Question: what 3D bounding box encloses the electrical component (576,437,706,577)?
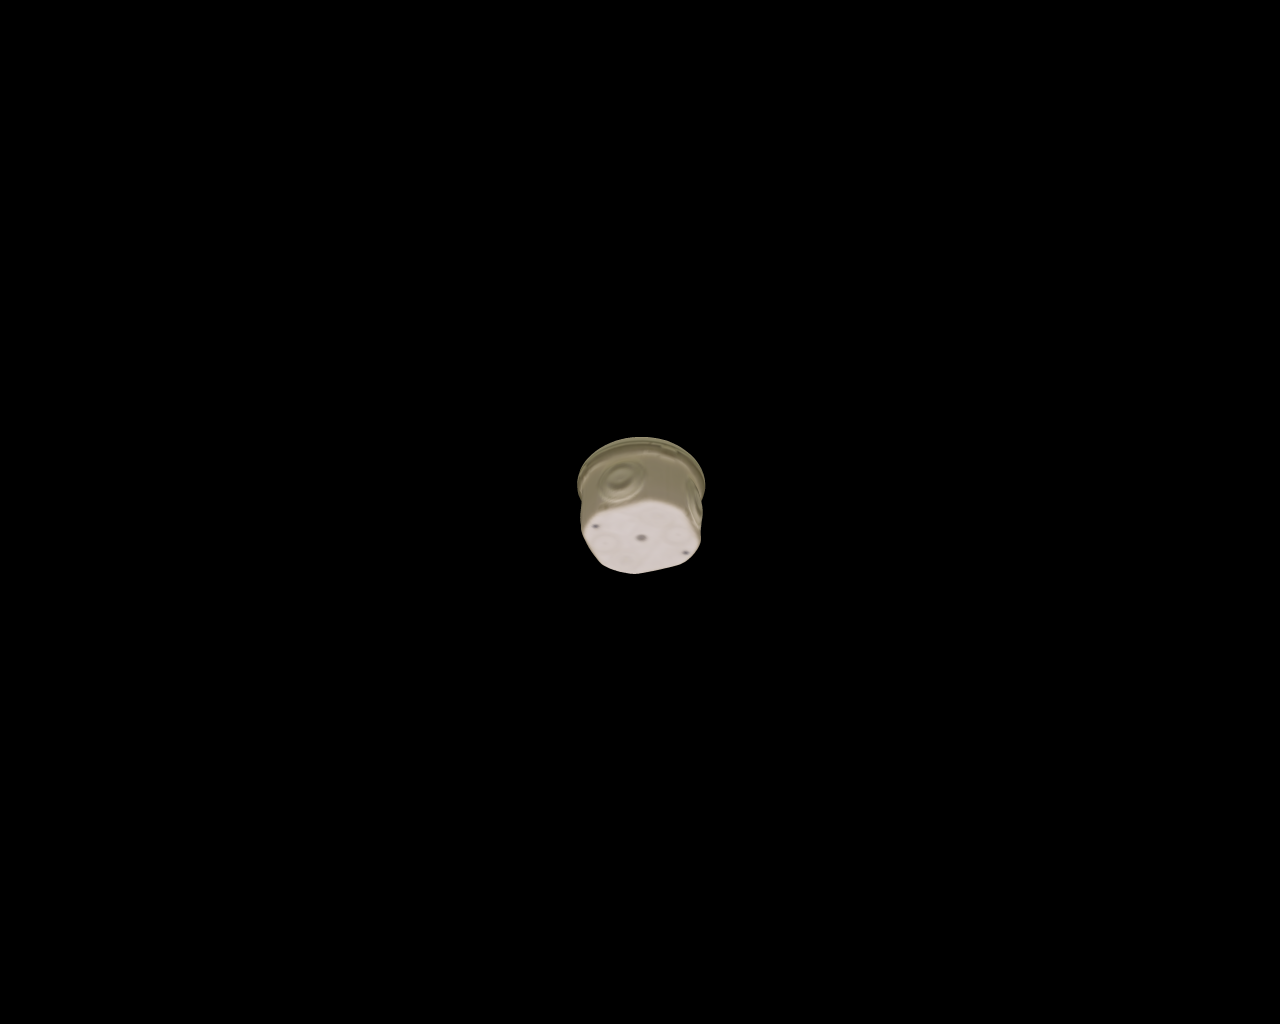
[{"bbox_3d":[0.001,-0.003,0.650,0.080,0.051,0.080,0,-42,0],"label":"electrical component"}]
